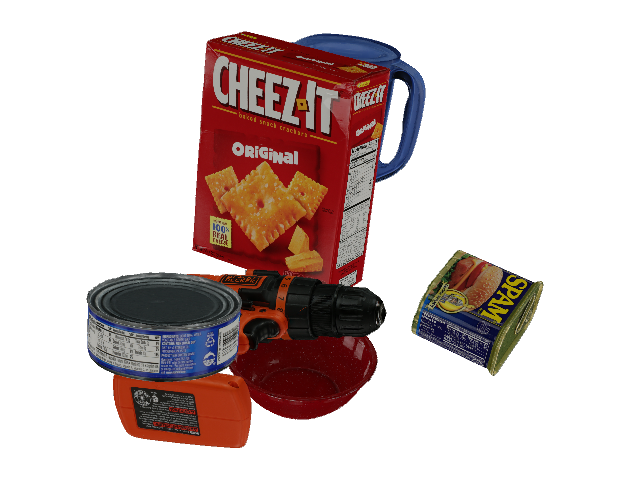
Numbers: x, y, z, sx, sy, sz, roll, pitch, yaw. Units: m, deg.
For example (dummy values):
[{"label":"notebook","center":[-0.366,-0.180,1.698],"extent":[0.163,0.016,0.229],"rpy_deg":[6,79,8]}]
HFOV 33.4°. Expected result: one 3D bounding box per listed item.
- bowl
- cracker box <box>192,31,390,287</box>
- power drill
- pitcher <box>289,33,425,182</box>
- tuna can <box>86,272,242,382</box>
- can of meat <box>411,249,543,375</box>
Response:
[{"label":"bowl","center":[-0.021,0.141,1.138],"extent":[0.162,0.055,0.162],"rpy_deg":[3,30,-2]},{"label":"cracker box","center":[-0.033,-0.071,0.999],"extent":[0.164,0.214,0.072],"rpy_deg":[19,27,27]},{"label":"power drill","center":[-0.057,0.083,0.812],"extent":[0.185,0.057,0.187],"rpy_deg":[1,23,19]},{"label":"pitcher","center":[0.028,-0.126,1.324],"extent":[0.144,0.243,0.149],"rpy_deg":[-4,25,-22]},{"label":"tuna can","center":[-0.087,0.047,0.598],"extent":[0.086,0.034,0.086],"rpy_deg":[4,17,-1]},{"label":"can of meat","center":[0.142,0.062,0.966],"extent":[0.084,0.057,0.101],"rpy_deg":[24,42,21]}]
